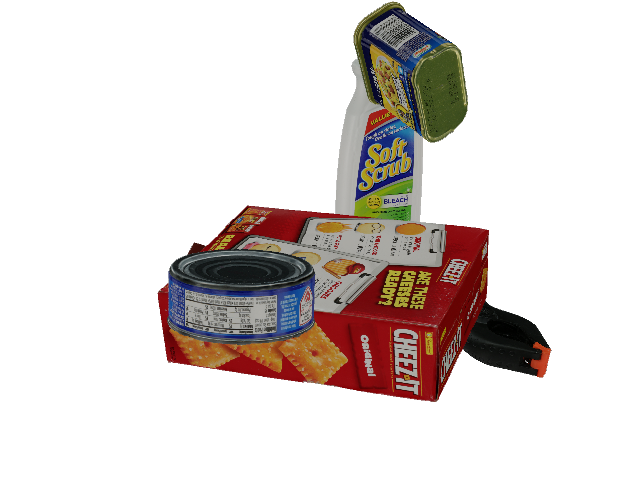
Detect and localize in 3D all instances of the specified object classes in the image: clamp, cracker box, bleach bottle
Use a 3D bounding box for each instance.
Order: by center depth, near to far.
[{"bbox_3d":[0.008,0.043,0.823,0.214,0.072,0.164,6,27,20],"label":"cracker box"},{"bbox_3d":[0.156,0.078,1.038,0.172,0.039,0.120,26,38,32],"label":"clamp"},{"bbox_3d":[0.061,-0.107,1.165,0.102,0.251,0.068,-5,25,-8],"label":"bleach bottle"}]

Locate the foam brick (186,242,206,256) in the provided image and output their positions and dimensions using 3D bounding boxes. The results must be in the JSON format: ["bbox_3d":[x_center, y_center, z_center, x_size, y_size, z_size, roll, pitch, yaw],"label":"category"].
[{"bbox_3d":[-0.106,0.045,1.115,0.078,0.051,0.053,16,32,4],"label":"foam brick"}]

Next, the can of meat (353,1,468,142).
[{"bbox_3d":[0.082,-0.147,0.943,0.057,0.102,0.084,-35,50,-14],"label":"can of meat"}]

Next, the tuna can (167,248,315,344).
[{"bbox_3d":[-0.045,0.031,0.616,0.086,0.034,0.086,2,13,-1],"label":"tuna can"}]
